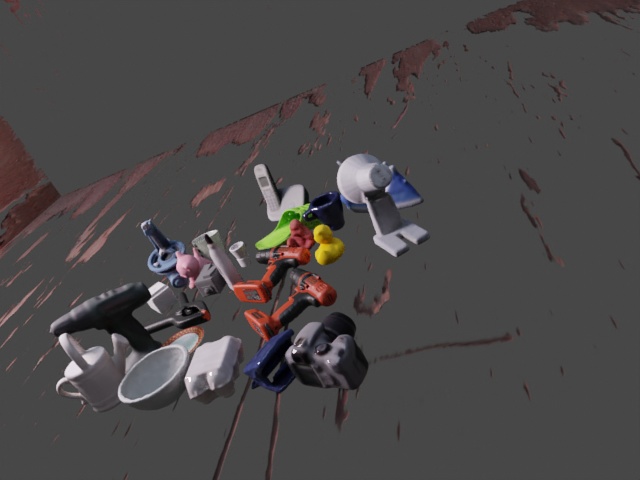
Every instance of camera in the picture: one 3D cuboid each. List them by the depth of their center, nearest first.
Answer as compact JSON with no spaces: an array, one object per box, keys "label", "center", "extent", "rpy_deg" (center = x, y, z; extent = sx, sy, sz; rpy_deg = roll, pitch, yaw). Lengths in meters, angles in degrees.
[{"label":"camera","center":[0.021,0.191,1.052],"extent":[0.142,0.101,0.137],"rpy_deg":[-5,33,39]}]

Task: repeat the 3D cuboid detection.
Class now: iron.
[{"label":"iron","center":[0.153,-0.159,1.542],"extent":[0.257,0.142,0.119],"rpy_deg":[3,38,47]}]

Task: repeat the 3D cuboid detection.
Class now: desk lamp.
[{"label":"desk lamp","center":[0.142,-0.096,1.346],"extent":[0.118,0.214,0.202],"rpy_deg":[-32,26,-10]}]

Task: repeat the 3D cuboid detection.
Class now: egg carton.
[{"label":"egg carton","center":[-0.214,0.265,1.178],"extent":[0.107,0.069,0.150],"rpy_deg":[-21,26,14]}]

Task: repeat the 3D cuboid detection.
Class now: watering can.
[{"label":"watering can","center":[-0.514,0.281,1.292],"extent":[0.100,0.194,0.173],"rpy_deg":[2,38,46]}]

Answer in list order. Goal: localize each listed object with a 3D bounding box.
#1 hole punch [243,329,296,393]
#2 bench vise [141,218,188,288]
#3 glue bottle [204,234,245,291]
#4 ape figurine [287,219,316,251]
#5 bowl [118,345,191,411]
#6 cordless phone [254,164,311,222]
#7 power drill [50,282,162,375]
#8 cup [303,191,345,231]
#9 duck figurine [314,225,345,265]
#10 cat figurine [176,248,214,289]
[{"label":"hole punch","center":[-0.094,0.228,1.105],"extent":[0.100,0.091,0.109],"rpy_deg":[1,37,46]},{"label":"bench vise","center":[-0.477,0.028,1.710],"extent":[0.122,0.220,0.206],"rpy_deg":[-38,27,-21]},{"label":"glue bottle","center":[-0.258,0.055,1.499],"extent":[0.037,0.173,0.077],"rpy_deg":[-37,27,-19]},{"label":"ape figurine","center":[-0.054,-0.013,1.524],"extent":[0.077,0.092,0.076],"rpy_deg":[-8,32,36]},{"label":"bowl","center":[-0.336,0.304,1.216],"extent":[0.167,0.075,0.167],"rpy_deg":[-22,26,11]},{"label":"cordless phone","center":[-0.119,-0.152,1.743],"extent":[0.147,0.185,0.094],"rpy_deg":[-10,30,32]},{"label":"power drill","center":[-0.487,0.217,1.373],"extent":[0.230,0.209,0.075],"rpy_deg":[-38,27,-23]},{"label":"cup","center":[0.018,-0.064,1.549],"extent":[0.118,0.095,0.091],"rpy_deg":[-34,26,-13]},{"label":"duck figurine","center":[0.013,0.005,1.431],"extent":[0.077,0.086,0.104],"rpy_deg":[-17,27,20]},{"label":"cat figurine","center":[-0.364,0.071,1.637],"extent":[0.067,0.118,0.128],"rpy_deg":[-18,27,19]}]
